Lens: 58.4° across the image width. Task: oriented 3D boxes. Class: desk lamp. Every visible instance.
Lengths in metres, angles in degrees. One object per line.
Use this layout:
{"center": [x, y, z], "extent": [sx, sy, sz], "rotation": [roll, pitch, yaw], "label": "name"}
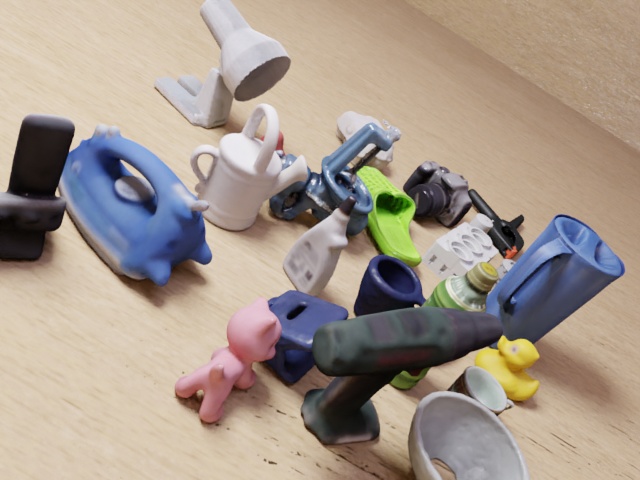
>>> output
{"center": [-0.173, -0.306, 1.021], "extent": [0.203, 0.213, 0.118], "rotation": [43, 35, 14], "label": "desk lamp"}

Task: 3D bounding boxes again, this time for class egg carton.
{"center": [0.096, -0.221, 1.263], "extent": [0.107, 0.069, 0.150], "rotation": [7, 42, -33], "label": "egg carton"}

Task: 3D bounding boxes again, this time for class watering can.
{"center": [-0.102, -0.116, 0.864], "extent": [0.173, 0.194, 0.100], "rotation": [-9, 52, -45], "label": "watering can"}

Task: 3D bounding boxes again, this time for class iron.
{"center": [-0.244, -0.068, 0.736], "extent": [0.258, 0.141, 0.119], "rotation": [42, 35, 12], "label": "iron"}

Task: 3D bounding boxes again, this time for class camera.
{"center": [0.237, -0.104, 1.207], "extent": [0.137, 0.100, 0.143], "rotation": [-10, 53, -45], "label": "camera"}

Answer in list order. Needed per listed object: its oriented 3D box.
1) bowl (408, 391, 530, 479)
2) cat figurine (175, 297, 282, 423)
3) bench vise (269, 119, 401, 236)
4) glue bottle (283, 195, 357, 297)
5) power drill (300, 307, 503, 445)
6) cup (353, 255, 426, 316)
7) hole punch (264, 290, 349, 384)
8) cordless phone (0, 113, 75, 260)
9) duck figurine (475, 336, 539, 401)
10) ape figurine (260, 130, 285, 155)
{"center": [0.171, 0.278, 0.709], "extent": [0.168, 0.074, 0.167], "rotation": [22, 36, -17], "label": "bowl"}
{"center": [-0.091, 0.124, 0.647], "extent": [0.067, 0.117, 0.128], "rotation": [38, 35, 7], "label": "cat figurine"}
{"center": [0.024, -0.109, 0.934], "extent": [0.208, 0.219, 0.121], "rotation": [7, 42, -33], "label": "bench vise"}
{"center": [0.008, 0.003, 0.826], "extent": [0.037, 0.173, 0.078], "rotation": [-6, 50, -43], "label": "glue bottle"}
{"center": [0.077, 0.152, 0.668], "extent": [0.230, 0.208, 0.075], "rotation": [6, 42, -34], "label": "power drill"}
{"center": [0.104, 0.092, 0.863], "extent": [0.117, 0.095, 0.092], "rotation": [40, 35, 10], "label": "cup"}
{"center": [-0.032, 0.111, 0.734], "extent": [0.101, 0.091, 0.109], "rotation": [40, 35, 9], "label": "hole punch"}
{"center": [-0.347, -0.071, 0.618], "extent": [0.148, 0.185, 0.094], "rotation": [-2, 47, -40], "label": "cordless phone"}
{"center": [0.311, 0.198, 0.911], "extent": [0.104, 0.086, 0.078], "rotation": [41, 35, 11], "label": "duck figurine"}
{"center": [-0.090, -0.156, 1.013], "extent": [0.078, 0.092, 0.076], "rotation": [14, 39, -26], "label": "ape figurine"}
